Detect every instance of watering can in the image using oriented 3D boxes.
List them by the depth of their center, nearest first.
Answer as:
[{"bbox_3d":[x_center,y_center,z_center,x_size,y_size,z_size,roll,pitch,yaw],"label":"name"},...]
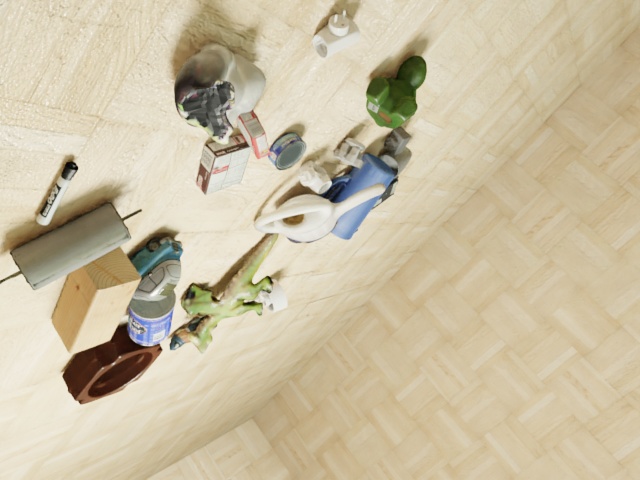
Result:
[{"bbox_3d":[0.004,-0.068,1.344,0.347,0.105,0.222,-14,-12,5],"label":"watering can"}]

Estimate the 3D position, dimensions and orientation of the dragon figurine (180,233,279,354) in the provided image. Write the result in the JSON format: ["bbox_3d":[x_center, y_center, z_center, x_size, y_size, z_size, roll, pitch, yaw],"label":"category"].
[{"bbox_3d":[-0.267,0.149,1.435,0.244,0.403,0.124,-10,39,-46],"label":"dragon figurine"}]

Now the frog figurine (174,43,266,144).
[{"bbox_3d":[-0.152,-0.242,0.800,0.122,0.134,0.163,2,45,12],"label":"frog figurine"}]
